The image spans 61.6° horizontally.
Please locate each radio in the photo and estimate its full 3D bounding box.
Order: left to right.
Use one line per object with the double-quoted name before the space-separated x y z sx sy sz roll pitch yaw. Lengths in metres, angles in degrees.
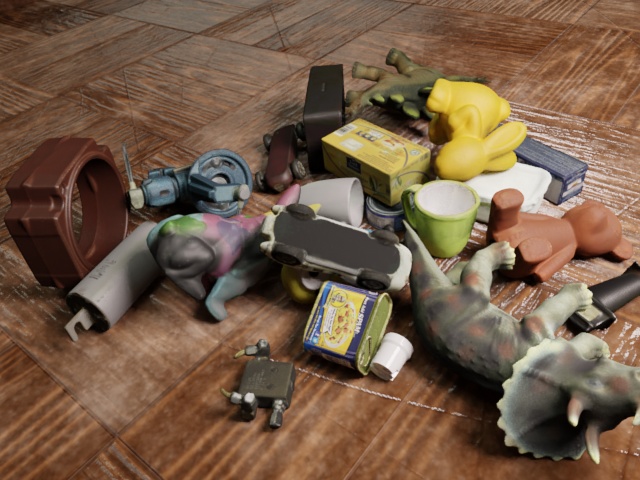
"radio" 0.014 -0.242 1.061 0.073 0.130 0.230 -1 40 7

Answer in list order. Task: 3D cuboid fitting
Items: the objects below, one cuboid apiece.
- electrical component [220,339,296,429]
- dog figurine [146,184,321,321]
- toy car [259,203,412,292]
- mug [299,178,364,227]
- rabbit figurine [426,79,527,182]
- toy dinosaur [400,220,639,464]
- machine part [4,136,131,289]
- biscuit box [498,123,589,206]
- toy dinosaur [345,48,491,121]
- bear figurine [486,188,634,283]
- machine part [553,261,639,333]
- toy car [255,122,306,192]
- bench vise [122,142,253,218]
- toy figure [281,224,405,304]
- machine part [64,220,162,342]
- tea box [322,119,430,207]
"electrical component" -0.072 0.171 0.650 0.078 0.045 0.102 4 41 15
"dog figurine" -0.107 -0.009 0.762 0.219 0.191 0.109 -42 39 -5
"toy car" 0.020 0.012 0.695 0.202 0.056 0.073 17 69 -5
"mug" 0.010 -0.048 0.883 0.107 0.080 0.109 2 66 24
"rabbit figurine" 0.240 -0.158 0.868 0.162 0.121 0.173 15 57 11
"toy dinosaur" 0.195 0.107 0.638 0.192 0.131 0.405 -33 40 -28
"machine part" -0.374 -0.041 0.827 0.087 0.200 0.201 1 40 7
"biscuit box" 0.359 -0.138 0.939 0.063 0.059 0.203 -26 44 -19
"toy dinosaur" 0.205 -0.305 1.095 0.199 0.105 0.471 31 41 24
"bear figurine" 0.340 -0.013 0.747 0.196 0.131 0.120 -13 61 0
"machine part" 0.374 0.073 0.705 0.139 0.039 0.084 -24 34 -16
"toy car" -0.070 -0.160 1.037 0.089 0.053 0.202 -19 36 16
"bench vise" -0.198 -0.089 0.898 0.223 0.128 0.241 -3 14 -33
"toy figure" 0.033 0.037 0.769 0.180 0.089 0.082 -18 41 -25
"machine part" -0.290 0.050 0.802 0.079 0.079 0.243 12 43 22
"tea box" 0.093 -0.136 0.914 0.098 0.068 0.170 -32 47 -24
